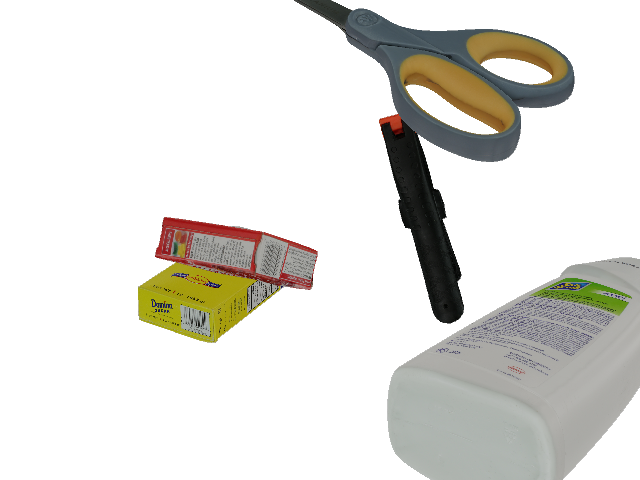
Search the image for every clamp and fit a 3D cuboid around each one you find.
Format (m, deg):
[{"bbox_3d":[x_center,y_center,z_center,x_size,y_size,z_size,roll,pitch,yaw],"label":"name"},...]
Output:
[{"bbox_3d":[0.085,-0.017,0.870,0.039,0.171,0.120,-20,20,5],"label":"clamp"}]

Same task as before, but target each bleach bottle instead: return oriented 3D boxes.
[{"bbox_3d":[0.149,0.063,0.616,0.103,0.068,0.250,17,28,37],"label":"bleach bottle"}]

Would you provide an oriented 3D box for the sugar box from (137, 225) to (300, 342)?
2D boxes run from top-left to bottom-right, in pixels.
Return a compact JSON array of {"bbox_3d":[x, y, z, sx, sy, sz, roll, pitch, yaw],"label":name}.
[{"bbox_3d":[-0.102,0.041,1.118,0.093,0.048,0.176,15,31,24],"label":"sugar box"}]

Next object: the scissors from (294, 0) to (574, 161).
[{"bbox_3d":[0.043,-0.105,0.524,0.096,0.016,0.202,-20,47,-21],"label":"scissors"}]

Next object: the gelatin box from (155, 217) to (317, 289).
[{"bbox_3d":[-0.052,0.010,0.695,0.073,0.030,0.089,9,-5,24],"label":"gelatin box"}]
